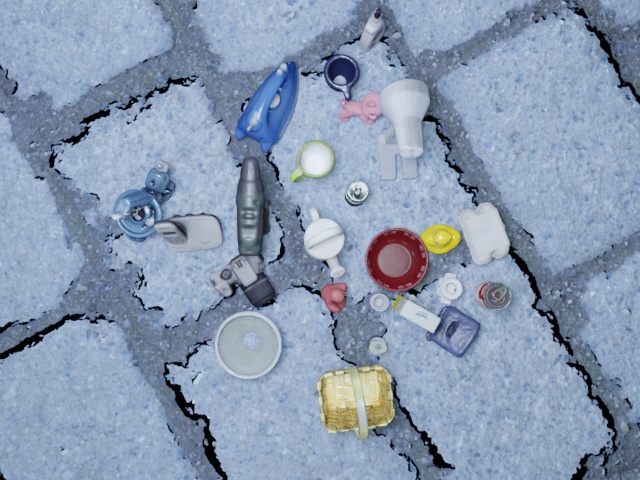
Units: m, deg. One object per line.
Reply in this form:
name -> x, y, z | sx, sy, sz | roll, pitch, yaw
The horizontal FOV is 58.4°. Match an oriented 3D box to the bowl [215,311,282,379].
bowl -> -0.176, 0.261, 1.439 | 0.167, 0.074, 0.167 | 0, 87, -1

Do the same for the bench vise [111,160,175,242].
bench vise -> -0.440, -0.102, 1.383 | 0.121, 0.219, 0.207 | 8, 87, 0

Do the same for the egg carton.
egg carton -> 0.420, -0.017, 1.468 | 0.107, 0.069, 0.150 | -21, 87, -2

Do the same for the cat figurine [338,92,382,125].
cat figurine -> 0.112, -0.341, 1.457 | 0.128, 0.117, 0.067 | 4, 87, 0

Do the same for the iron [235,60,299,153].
iron -> -0.123, -0.361, 1.443 | 0.118, 0.141, 0.258 | 25, 87, 1

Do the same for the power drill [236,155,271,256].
power drill -> -0.163, -0.074, 1.392 | 0.075, 0.208, 0.230 | 0, 87, 0

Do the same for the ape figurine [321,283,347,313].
ape figurine -> 0.040, 0.141, 1.441 | 0.076, 0.092, 0.078 | 39, 87, 2

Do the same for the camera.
camera -> -0.186, 0.109, 1.435 | 0.143, 0.101, 0.137 | -33, 88, -3

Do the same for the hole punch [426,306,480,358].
hole punch -> 0.333, 0.230, 1.441 | 0.101, 0.091, 0.109 | 33, 87, 1

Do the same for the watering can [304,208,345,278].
watering can -> 0.015, 0.004, 1.398 | 0.101, 0.194, 0.173 | -44, 88, -3

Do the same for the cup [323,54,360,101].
cup -> 0.058, -0.406, 1.471 | 0.091, 0.095, 0.118 | -16, 87, -2

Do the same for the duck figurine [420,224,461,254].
duck figurine -> 0.310, -0.004, 1.457 | 0.104, 0.086, 0.077 | -6, 87, -1

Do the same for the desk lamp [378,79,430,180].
desk lamp -> 0.207, -0.265, 1.407 | 0.118, 0.213, 0.203 | -4, 87, -1

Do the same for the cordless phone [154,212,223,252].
cordless phone -> -0.321, -0.023, 1.398 | 0.147, 0.185, 0.094 | -9, 87, -1

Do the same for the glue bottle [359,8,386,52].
glue bottle -> 0.137, -0.538, 1.441 | 0.037, 0.173, 0.078 | 38, 87, 2
